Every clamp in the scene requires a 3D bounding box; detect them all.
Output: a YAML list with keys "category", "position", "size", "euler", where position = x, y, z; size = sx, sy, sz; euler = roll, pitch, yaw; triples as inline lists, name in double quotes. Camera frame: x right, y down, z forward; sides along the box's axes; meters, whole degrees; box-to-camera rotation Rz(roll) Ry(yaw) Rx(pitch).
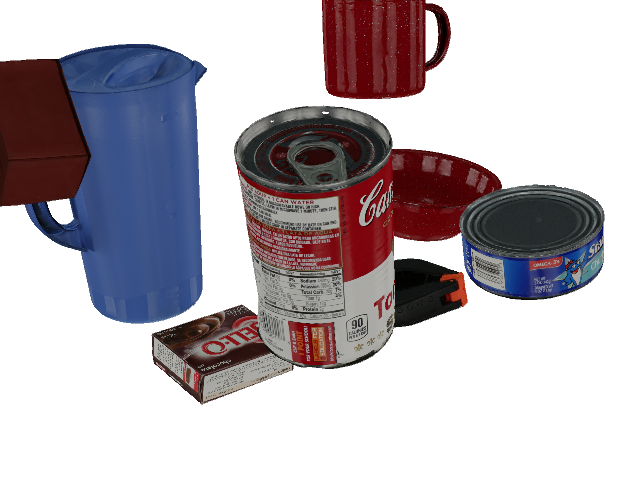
- category: "clamp"
  position: [0.032, 0.050, 0.886]
  size: [0.172, 0.039, 0.120]
  euler: [-1, 37, 28]

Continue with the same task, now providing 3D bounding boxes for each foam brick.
- category: "foam brick"
  position: [-0.185, -0.068, 0.676]
  size: [0.051, 0.078, 0.053]
  euler: [-9, -27, -30]

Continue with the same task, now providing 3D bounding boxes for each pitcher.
- category: "pitcher"
  position: [-0.180, -0.047, 0.973]
  size: [0.149, 0.243, 0.145]
  euler: [2, 28, 8]

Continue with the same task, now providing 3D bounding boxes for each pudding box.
- category: "pudding box"
  position: [-0.095, 0.109, 1.045]
  size: [0.113, 0.039, 0.090]
  euler: [-19, 33, -35]

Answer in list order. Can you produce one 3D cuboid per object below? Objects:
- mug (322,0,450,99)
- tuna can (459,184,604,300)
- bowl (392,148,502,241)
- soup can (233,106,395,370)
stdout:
- category: "mug"
  position: [0.054, -0.161, 0.863]
  size: [0.117, 0.081, 0.093]
  euler: [-11, 18, -28]
- category: "tuna can"
  position: [0.129, 0.000, 0.648]
  size: [0.086, 0.034, 0.086]
  euler: [-8, 29, 4]
- category: "bowl"
  position: [0.101, -0.042, 1.089]
  size: [0.162, 0.055, 0.162]
  euler: [4, 23, -2]
- category: "soup can"
  position: [0.000, 0.000, 0.484]
  size: [0.068, 0.102, 0.068]
  euler: [-3, 35, 2]
